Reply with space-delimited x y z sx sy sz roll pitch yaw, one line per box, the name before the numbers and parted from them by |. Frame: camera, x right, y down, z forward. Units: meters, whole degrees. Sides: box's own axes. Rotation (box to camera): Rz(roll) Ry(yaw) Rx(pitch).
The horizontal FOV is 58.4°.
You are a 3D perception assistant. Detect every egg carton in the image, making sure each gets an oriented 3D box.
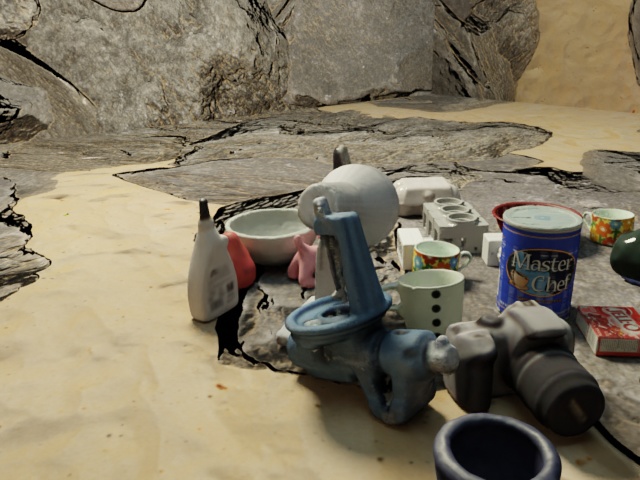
egg carton | 0.229 -0.095 1.257 0.150 0.069 0.107 -2 20 0

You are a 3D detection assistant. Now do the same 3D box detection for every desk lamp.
desk lamp | 0.027 0.014 0.766 0.117 0.214 0.204 7 22 21

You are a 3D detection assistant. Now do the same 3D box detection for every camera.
camera | 0.216 0.131 0.596 0.143 0.101 0.136 -4 20 -8

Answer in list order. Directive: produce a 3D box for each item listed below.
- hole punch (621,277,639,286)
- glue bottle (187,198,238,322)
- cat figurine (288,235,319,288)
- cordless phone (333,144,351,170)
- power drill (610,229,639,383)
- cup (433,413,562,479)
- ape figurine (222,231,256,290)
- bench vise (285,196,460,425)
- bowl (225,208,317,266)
hole punch | 0.535 0.025 0.878 0.101 0.091 0.108 -17 25 -35
glue bottle | -0.155 0.024 0.807 0.037 0.173 0.078 12 24 33
cat figurine | 0.009 0.003 0.934 0.128 0.118 0.067 -16 24 -33
cordless phone | 0.058 -0.099 1.111 0.094 0.185 0.147 2 21 10
power drill | 0.400 0.080 0.567 0.076 0.208 0.228 -16 24 -33
cup | 0.138 0.199 0.425 0.092 0.095 0.117 -13 23 -29
ape figurine | -0.140 0.029 0.910 0.075 0.092 0.078 12 24 33
bench vise | 0.053 0.067 0.610 0.206 0.220 0.122 7 22 23
bowl | -0.081 0.001 1.008 0.167 0.075 0.167 -1 20 1
